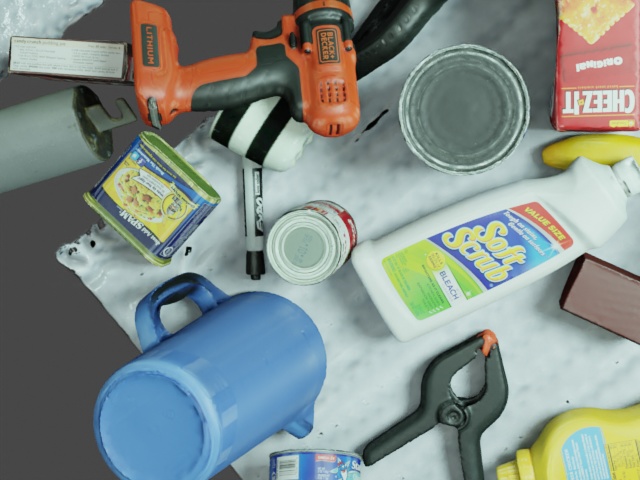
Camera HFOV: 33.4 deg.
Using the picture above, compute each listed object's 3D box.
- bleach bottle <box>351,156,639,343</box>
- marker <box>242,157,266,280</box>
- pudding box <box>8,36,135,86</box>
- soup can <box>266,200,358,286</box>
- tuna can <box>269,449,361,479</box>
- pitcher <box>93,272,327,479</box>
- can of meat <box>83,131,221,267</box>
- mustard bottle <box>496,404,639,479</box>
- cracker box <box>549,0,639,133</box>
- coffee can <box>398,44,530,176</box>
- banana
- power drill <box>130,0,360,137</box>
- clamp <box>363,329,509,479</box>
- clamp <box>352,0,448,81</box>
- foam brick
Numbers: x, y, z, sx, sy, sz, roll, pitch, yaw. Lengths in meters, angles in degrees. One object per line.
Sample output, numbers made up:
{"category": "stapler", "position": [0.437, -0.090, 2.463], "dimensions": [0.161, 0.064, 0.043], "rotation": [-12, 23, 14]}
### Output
{"category": "bleach bottle", "position": [0.158, -0.007, 0.926], "dimensions": [0.251, 0.068, 0.102], "rotation": [-29, 93, 18]}
{"category": "marker", "position": [-0.062, -0.022, 1.002], "dimensions": [0.020, 0.020, 0.121], "rotation": [0, 96, 11]}
{"category": "pudding box", "position": [-0.215, -0.163, 0.979], "dimensions": [0.113, 0.090, 0.039], "rotation": [3, 96, 10]}
{"category": "soup can", "position": [-0.006, 0.001, 0.952], "dimensions": [0.068, 0.102, 0.068], "rotation": [1, 96, 9]}
{"category": "tuna can", "position": [-0.005, 0.215, 0.980], "dimensions": [0.086, 0.086, 0.034], "rotation": [-3, 69, 11]}
{"category": "pitcher", "position": [-0.097, 0.119, 0.910], "dimensions": [0.149, 0.242, 0.145], "rotation": [10, 100, 16]}
{"category": "can of meat", "position": [-0.155, -0.040, 0.999], "dimensions": [0.102, 0.057, 0.084], "rotation": [43, 100, 3]}
{"category": "mustard bottle", "position": [0.252, 0.194, 0.946], "dimensions": [0.192, 0.058, 0.096], "rotation": [-13, 101, 12]}
{"category": "cracker box", "position": [0.218, -0.194, 0.856], "dimensions": [0.072, 0.164, 0.214], "rotation": [1, 96, 13]}
{"category": "coffee can", "position": [0.124, -0.108, 0.895], "dimensions": [0.103, 0.140, 0.103], "rotation": [1, 96, 10]}
{"category": "banana", "position": [0.292, -0.048, 0.922], "dimensions": [0.198, 0.037, 0.070], "rotation": [32, 100, 6]}
{"category": "power drill", "position": [-0.063, -0.168, 0.898], "dimensions": [0.187, 0.057, 0.184], "rotation": [-5, 66, -2]}
{"category": "clamp", "position": [0.129, 0.167, 0.978], "dimensions": [0.120, 0.039, 0.171], "rotation": [31, 105, -4]}
{"category": "clamp", "position": [0.091, -0.219, 0.914], "dimensions": [0.036, 0.164, 0.210], "rotation": [37, 125, -18]}
{"category": "foam brick", "position": [0.254, 0.050, 0.932], "dimensions": [0.078, 0.053, 0.051], "rotation": [25, 100, 8]}
